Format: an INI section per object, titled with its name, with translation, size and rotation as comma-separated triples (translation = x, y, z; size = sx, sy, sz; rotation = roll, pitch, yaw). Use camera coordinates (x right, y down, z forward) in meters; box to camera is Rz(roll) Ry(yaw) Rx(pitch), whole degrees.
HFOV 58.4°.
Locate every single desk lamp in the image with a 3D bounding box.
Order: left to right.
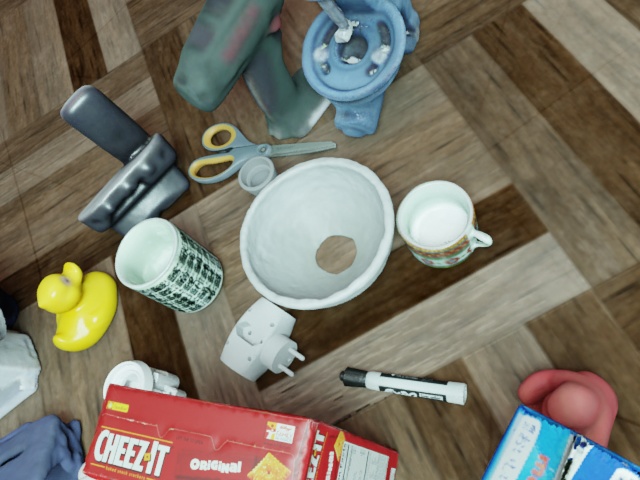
[desk lamp]
translation = -0.421, 0.125, 0.638
size = 0.203, 0.214, 0.117
rotation = -40, 57, 1

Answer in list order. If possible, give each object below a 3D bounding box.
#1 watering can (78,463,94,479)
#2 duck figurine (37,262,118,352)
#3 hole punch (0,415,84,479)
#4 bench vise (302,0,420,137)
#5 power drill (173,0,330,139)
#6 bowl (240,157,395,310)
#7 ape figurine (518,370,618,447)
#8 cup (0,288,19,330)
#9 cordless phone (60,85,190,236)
[watering can]
translation = -0.151, 0.241, 0.479
size = 0.172, 0.195, 0.101
rotation = 5, 68, 25
[duck figurine]
translation = -0.300, 0.077, 0.686
size = 0.077, 0.086, 0.104
rotation = 5, 68, 25
[hole punch]
translation = -0.318, 0.246, 0.610
size = 0.108, 0.091, 0.101
rotation = -30, 58, 7
[bench vise]
translation = 0.030, -0.249, 0.620
size = 0.121, 0.220, 0.207
rotation = -7, 64, 20
[power drill]
translation = -0.055, -0.221, 0.650
size = 0.075, 0.209, 0.230
rotation = 31, 81, 32
[bowl]
translation = 0.005, 0.002, 0.598
size = 0.167, 0.075, 0.167
rotation = -9, 63, 19
[ape figurine]
translation = 0.195, 0.131, 0.445
size = 0.076, 0.092, 0.077
rotation = -26, 59, 10
[cup]
translation = -0.449, 0.096, 0.735
size = 0.118, 0.095, 0.091
rotation = -48, 58, -4
[cordless phone]
translation = -0.262, -0.093, 0.691
size = 0.093, 0.185, 0.148
rotation = 36, 83, 32
